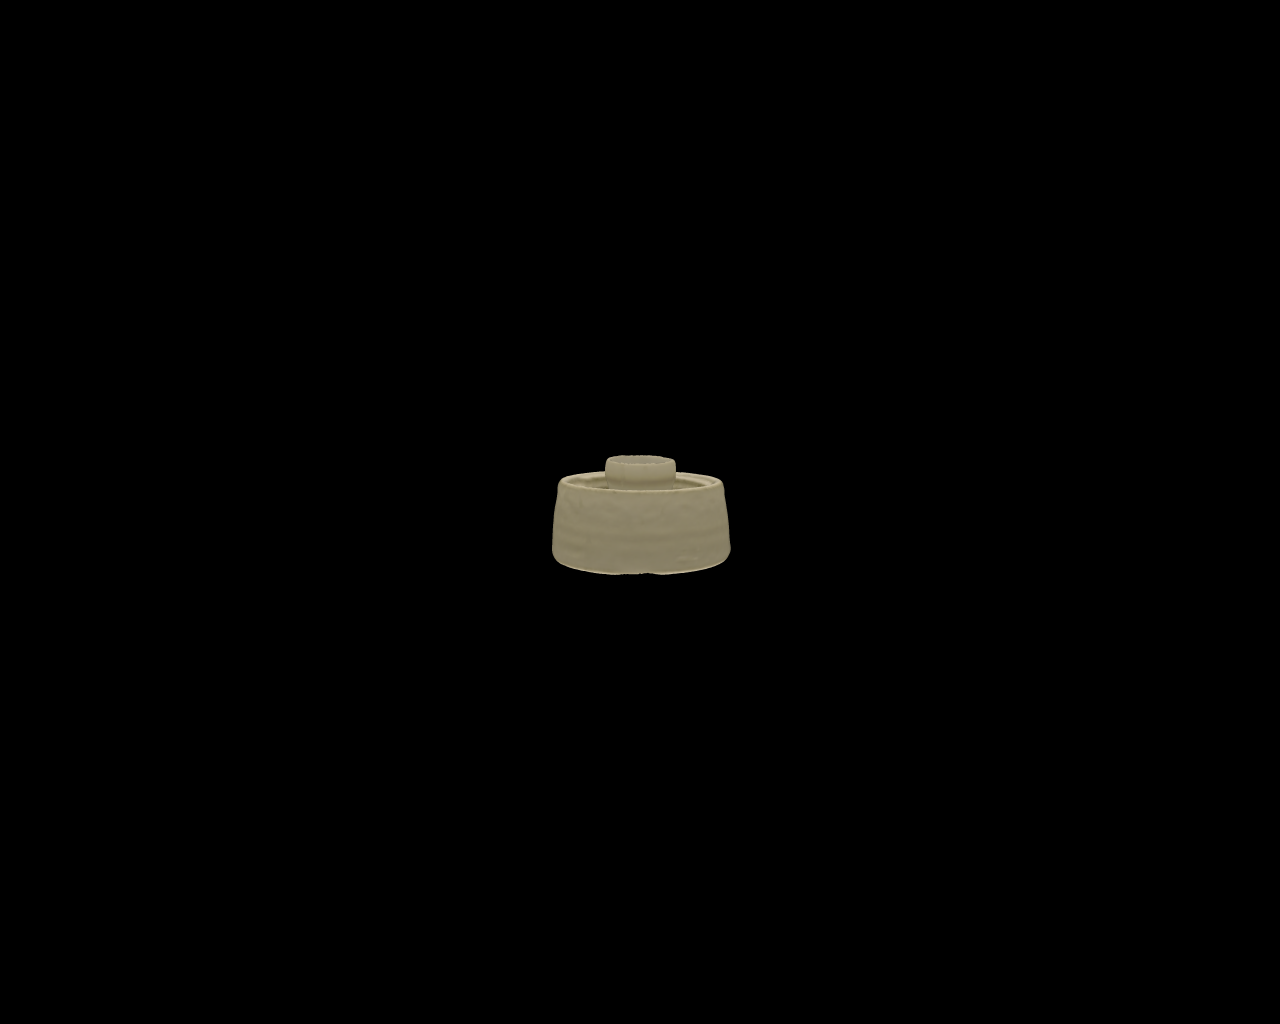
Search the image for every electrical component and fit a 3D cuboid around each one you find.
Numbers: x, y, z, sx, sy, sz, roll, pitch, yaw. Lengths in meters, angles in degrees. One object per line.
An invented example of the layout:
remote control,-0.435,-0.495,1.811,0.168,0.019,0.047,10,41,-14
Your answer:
electrical component,0.001,-0.003,0.650,0.108,0.060,0.108,0,9,0
